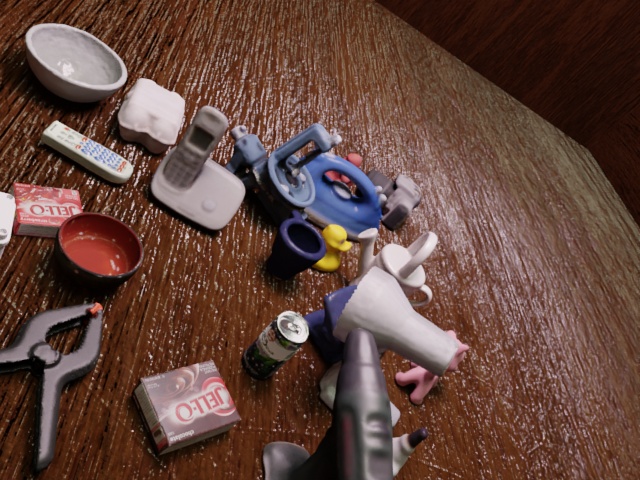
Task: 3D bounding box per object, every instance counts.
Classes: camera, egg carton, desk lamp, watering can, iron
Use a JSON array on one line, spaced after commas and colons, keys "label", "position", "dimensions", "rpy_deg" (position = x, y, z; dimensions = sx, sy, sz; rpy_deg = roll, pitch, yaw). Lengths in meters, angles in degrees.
[{"label": "camera", "position": [0.168, -0.119, 1.364], "dimensions": [0.137, 0.100, 0.143], "rpy_deg": [38, 34, -5]}, {"label": "egg carton", "position": [-0.306, -0.229, 1.043], "dimensions": [0.107, 0.069, 0.150], "rpy_deg": [24, 37, -24]}, {"label": "desk lamp", "position": [0.091, 0.171, 0.859], "dimensions": [0.203, 0.213, 0.118], "rpy_deg": [45, 34, 5]}, {"label": "watering can", "position": [0.139, 0.052, 1.059], "dimensions": [0.173, 0.193, 0.101], "rpy_deg": [27, 36, -20]}, {"label": "iron", "position": [0.049, -0.099, 1.186], "dimensions": [0.259, 0.141, 0.118], "rpy_deg": [29, 35, -18]}]

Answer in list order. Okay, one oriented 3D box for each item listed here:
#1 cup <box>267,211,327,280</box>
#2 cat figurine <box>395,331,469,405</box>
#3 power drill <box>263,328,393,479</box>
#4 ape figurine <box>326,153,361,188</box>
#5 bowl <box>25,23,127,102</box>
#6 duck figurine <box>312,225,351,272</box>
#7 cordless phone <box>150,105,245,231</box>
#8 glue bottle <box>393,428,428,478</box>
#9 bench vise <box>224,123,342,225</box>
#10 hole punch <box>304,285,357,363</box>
[{"label": "cup", "position": [-0.053, 0.014, 0.999], "dimensions": [0.092, 0.094, 0.117], "rpy_deg": [16, 41, -33]}, {"label": "cat figurine", "position": [0.209, 0.216, 1.012], "dimensions": [0.067, 0.117, 0.128], "rpy_deg": [48, 34, 10]}, {"label": "power drill", "position": [0.013, 0.250, 0.697], "dimensions": [0.076, 0.208, 0.229], "rpy_deg": [20, 39, -28]}, {"label": "ape figurine", "position": [0.059, -0.162, 1.312], "dimensions": [0.076, 0.092, 0.077], "rpy_deg": [25, 37, -23]}, {"label": "bowl", "position": [-0.427, -0.292, 0.989], "dimensions": [0.168, 0.074, 0.167], "rpy_deg": [26, 36, -21]}, {"label": "duck figurine", "position": [0.010, 0.004, 1.081], "dimensions": [0.105, 0.086, 0.077], "rpy_deg": [29, 35, -17]}, {"label": "cordless phone", "position": [-0.179, -0.117, 0.940], "dimensions": [0.148, 0.184, 0.094], "rpy_deg": [30, 35, -16]}, {"label": "glue bottle", "position": [0.082, 0.291, 0.751], "dimensions": [0.037, 0.173, 0.078], "rpy_deg": [39, 34, -3]}, {"label": "bench vise", "position": [-0.073, -0.145, 1.046], "dimensions": [0.208, 0.219, 0.121], "rpy_deg": [33, 35, -13]}, {"label": "hole punch", "position": [0.044, 0.139, 0.959], "dimensions": [0.109, 0.091, 0.101], "rpy_deg": [-13, 61, -51]}]
